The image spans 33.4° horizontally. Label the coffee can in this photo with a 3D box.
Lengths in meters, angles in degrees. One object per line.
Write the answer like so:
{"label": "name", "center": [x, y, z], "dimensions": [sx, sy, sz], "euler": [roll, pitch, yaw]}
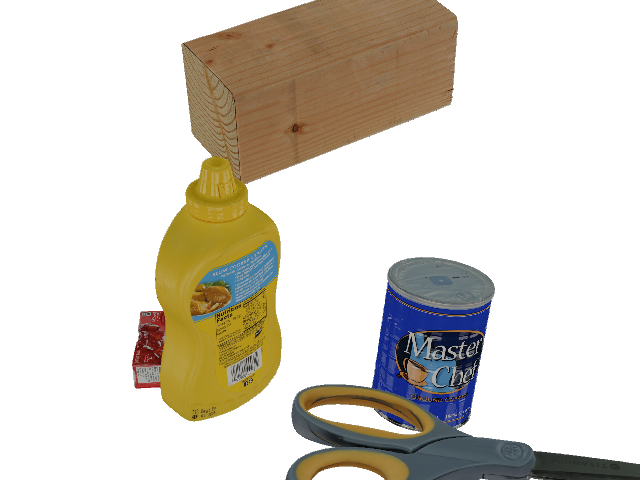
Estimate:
{"label": "coffee can", "center": [0.108, 0.100, 1.042], "dimensions": [0.103, 0.140, 0.103], "euler": [6, 23, -3]}

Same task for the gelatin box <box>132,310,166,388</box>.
{"label": "gelatin box", "center": [-0.130, 0.096, 0.969], "dimensions": [0.073, 0.030, 0.089], "euler": [-2, 29, -2]}

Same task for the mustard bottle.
{"label": "mustard bottle", "center": [-0.070, 0.029, 0.738], "dimensions": [0.096, 0.192, 0.058], "euler": [-28, 44, -36]}

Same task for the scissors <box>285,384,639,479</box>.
{"label": "scissors", "center": [0.072, 0.108, 0.475], "dimensions": [0.202, 0.016, 0.096], "euler": [13, 31, 22]}

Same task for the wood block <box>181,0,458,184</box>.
{"label": "wood block", "center": [0.002, -0.135, 0.876], "dimensions": [0.205, 0.091, 0.090], "euler": [-23, 46, -22]}
